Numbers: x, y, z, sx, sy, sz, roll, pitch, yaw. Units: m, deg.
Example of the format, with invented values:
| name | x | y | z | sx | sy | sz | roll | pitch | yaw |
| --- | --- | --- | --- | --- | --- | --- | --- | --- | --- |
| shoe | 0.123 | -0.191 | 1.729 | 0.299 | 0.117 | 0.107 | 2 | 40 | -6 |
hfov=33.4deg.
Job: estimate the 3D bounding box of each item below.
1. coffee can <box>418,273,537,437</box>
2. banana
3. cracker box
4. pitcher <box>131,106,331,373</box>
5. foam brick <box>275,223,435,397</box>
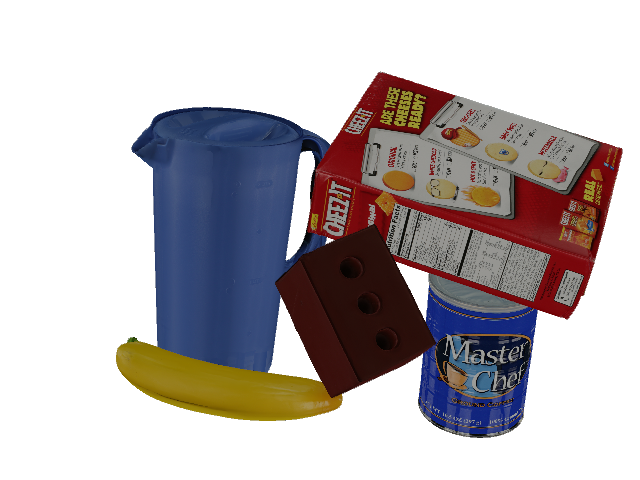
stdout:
| name | x | y | z | sx | sy | sz | roll | pitch | yaw |
| --- | --- | --- | --- | --- | --- | --- | --- | --- | --- |
| coffee can | 0.147 | 0.097 | 0.998 | 0.103 | 0.140 | 0.103 | 2 | 26 | -1 |
| banana | -0.084 | 0.104 | 0.810 | 0.198 | 0.037 | 0.069 | 13 | 27 | 24 |
| cracker box | 0.117 | -0.040 | 0.844 | 0.214 | 0.072 | 0.164 | 18 | 40 | 11 |
| pitcher | -0.080 | 0.006 | 0.970 | 0.149 | 0.243 | 0.144 | 12 | 22 | 17 |
| foam brick | 0.018 | 0.041 | 0.603 | 0.052 | 0.078 | 0.051 | -23 | -8 | -26 |
